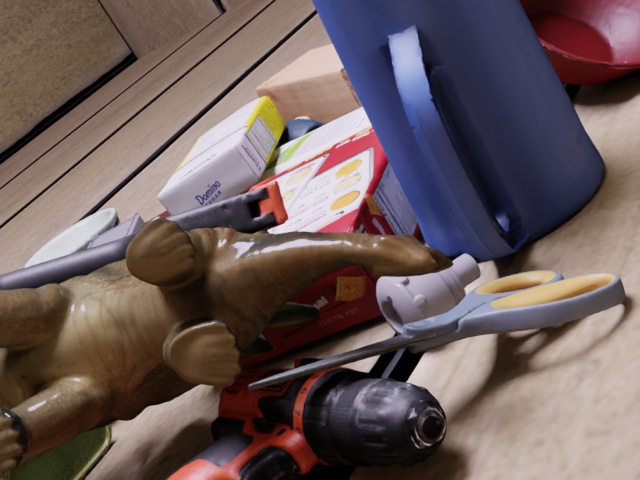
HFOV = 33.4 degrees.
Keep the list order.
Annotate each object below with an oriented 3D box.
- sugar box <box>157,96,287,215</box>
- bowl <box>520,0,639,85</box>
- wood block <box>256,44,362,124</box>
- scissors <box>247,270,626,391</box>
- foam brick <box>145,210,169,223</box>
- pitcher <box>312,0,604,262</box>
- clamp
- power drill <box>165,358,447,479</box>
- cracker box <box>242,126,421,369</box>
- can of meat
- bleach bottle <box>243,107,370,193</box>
[{"bbox_3d":[-0.090,-0.078,1.029,0.093,0.048,0.176,-31,18,19],"label":"sugar box"},{"bbox_3d":[0.205,-0.176,0.857,0.161,0.162,0.055,-46,-17,-36],"label":"bowl"},{"bbox_3d":[0.027,-0.156,1.140,0.090,0.090,0.206,-39,18,-20],"label":"wood block"},{"bbox_3d":[0.060,0.045,0.574,0.201,0.016,0.096,-13,8,1],"label":"scissors"},{"bbox_3d":[-0.138,-0.006,1.082,0.078,0.051,0.053,-28,16,10],"label":"foam brick"},{"bbox_3d":[0.078,-0.111,0.681,0.145,0.242,0.149,-40,27,-16],"label":"pitcher"},{"bbox_3d":[-0.104,0.004,0.747,0.210,0.036,0.164,-19,-4,26],"label":"clamp"},{"bbox_3d":[-0.042,0.133,0.543,0.187,0.057,0.185,-39,15,-29],"label":"power drill"},{"bbox_3d":[-0.005,0.001,0.808,0.164,0.072,0.213,-25,20,27],"label":"cracker box"},{"bbox_3d":[-0.211,0.157,0.768,0.084,0.057,0.102,-15,25,39],"label":"can of meat"},{"bbox_3d":[0.008,-0.078,1.012,0.251,0.068,0.102,-14,25,51],"label":"bleach bottle"}]
